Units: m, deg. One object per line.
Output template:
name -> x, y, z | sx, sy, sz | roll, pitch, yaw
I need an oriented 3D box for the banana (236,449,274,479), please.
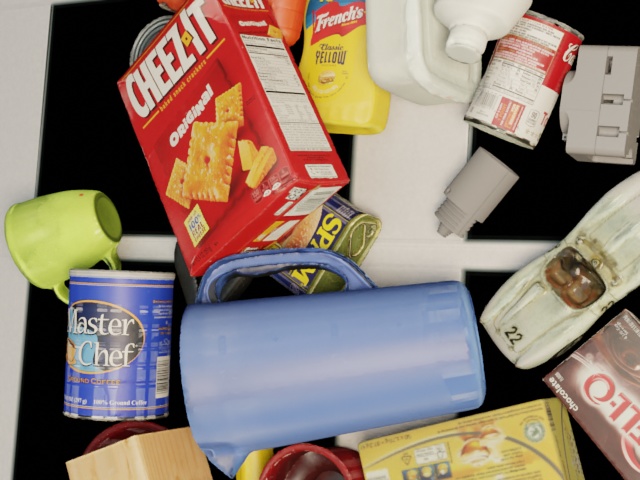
banana -> -0.073, 0.197, 0.986 | 0.037, 0.069, 0.198 | -11, 81, 43

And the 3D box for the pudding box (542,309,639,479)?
pudding box -> 0.248, 0.125, 0.846 | 0.090, 0.039, 0.113 | -44, 67, 16

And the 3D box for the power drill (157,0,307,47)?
power drill -> -0.075, -0.282, 1.021 | 0.188, 0.057, 0.184 | 15, 95, 44

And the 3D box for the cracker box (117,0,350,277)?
cracker box -> -0.086, -0.099, 0.951 | 0.164, 0.071, 0.214 | -39, 67, 38

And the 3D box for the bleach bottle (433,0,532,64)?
bleach bottle -> 0.142, -0.261, 0.890 | 0.103, 0.068, 0.250 | 8, 69, 27

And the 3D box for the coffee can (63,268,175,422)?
coffee can -> -0.195, 0.099, 1.038 | 0.103, 0.102, 0.140 | 1, 88, 27

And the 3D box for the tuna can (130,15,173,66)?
tuna can -> -0.150, -0.183, 1.091 | 0.086, 0.033, 0.086 | -4, 82, 27

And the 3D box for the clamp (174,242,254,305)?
clamp -> -0.104, -0.022, 1.046 | 0.165, 0.036, 0.210 | 17, 95, 31

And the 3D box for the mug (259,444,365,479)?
mug -> -0.008, 0.227, 0.939 | 0.117, 0.081, 0.093 | -18, 76, 21

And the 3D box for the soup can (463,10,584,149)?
soup can -> 0.171, -0.136, 0.901 | 0.069, 0.068, 0.102 | 26, 96, 27

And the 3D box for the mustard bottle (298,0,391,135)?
mustard bottle -> 0.028, -0.196, 0.987 | 0.096, 0.058, 0.191 | 8, 87, 35

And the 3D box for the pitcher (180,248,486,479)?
pitcher -> 0.009, 0.093, 0.895 | 0.243, 0.145, 0.149 | -9, 115, 5

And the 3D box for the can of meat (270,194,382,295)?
can of meat -> -0.006, 0.001, 0.983 | 0.084, 0.057, 0.102 | 35, 100, 28

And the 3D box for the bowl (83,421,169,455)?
bowl -> -0.162, 0.255, 1.033 | 0.162, 0.055, 0.162 | -3, 83, 27

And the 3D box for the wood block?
wood block -> -0.137, 0.277, 0.930 | 0.090, 0.090, 0.206 | -25, 75, 29
